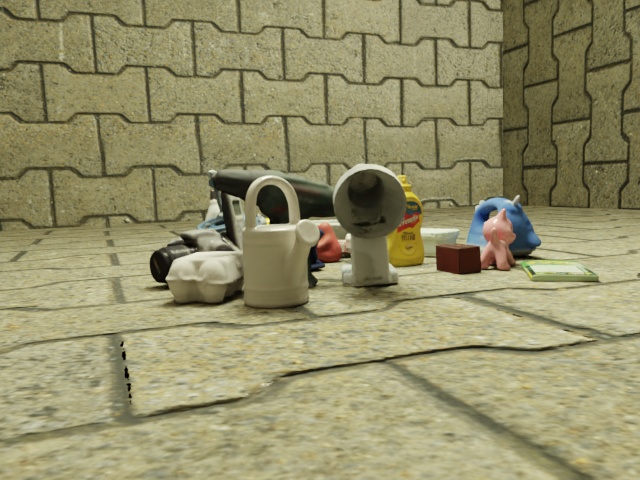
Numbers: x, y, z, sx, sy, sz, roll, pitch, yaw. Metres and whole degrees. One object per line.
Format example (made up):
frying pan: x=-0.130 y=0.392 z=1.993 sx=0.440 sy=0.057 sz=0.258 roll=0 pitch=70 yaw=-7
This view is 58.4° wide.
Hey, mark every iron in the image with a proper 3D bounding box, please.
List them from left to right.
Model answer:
iron: x=0.409 y=-0.036 z=1.355 sx=0.119 sy=0.141 sz=0.258 roll=-3 pitch=6 yaw=-12

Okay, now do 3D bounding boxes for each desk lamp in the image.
desk lamp: x=0.081 y=-0.028 z=1.003 sx=0.118 sy=0.213 sz=0.203 roll=-2 pitch=6 yaw=-1

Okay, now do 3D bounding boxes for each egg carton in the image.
egg carton: x=-0.179 y=0.059 z=0.939 sx=0.107 sy=0.069 sz=0.150 roll=-1 pitch=6 yaw=9

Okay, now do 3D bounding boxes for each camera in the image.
camera: x=-0.256 y=0.031 z=1.084 sx=0.142 sy=0.101 sz=0.137 roll=4 pitch=8 yaw=44

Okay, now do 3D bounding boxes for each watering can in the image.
watering can: x=-0.063 y=0.000 z=0.866 sx=0.172 sy=0.194 sz=0.101 roll=2 pitch=7 yaw=31

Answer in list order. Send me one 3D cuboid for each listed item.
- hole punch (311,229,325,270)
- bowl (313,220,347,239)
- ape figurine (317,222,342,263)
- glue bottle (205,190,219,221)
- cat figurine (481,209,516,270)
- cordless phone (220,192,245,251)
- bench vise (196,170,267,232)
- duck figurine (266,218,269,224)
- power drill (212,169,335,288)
hole punch: x=-0.055 y=0.019 z=1.196 sx=0.109 sy=0.091 sz=0.100 roll=-6 pitch=7 yaw=-35
bowl: x=0.023 y=-0.016 z=1.615 sx=0.167 sy=0.075 sz=0.167 roll=-2 pitch=6 yaw=0
ape figurine: x=0.012 y=0.005 z=1.316 sx=0.076 sy=0.092 sz=0.078 roll=1 pitch=7 yaw=30
glue bottle: x=-0.287 y=-0.051 z=1.567 sx=0.078 sy=0.173 sz=0.037 roll=-3 pitch=6 yaw=-14
cat figurine: x=0.360 y=-0.004 z=1.164 sx=0.067 sy=0.118 sz=0.128 roll=1 pitch=6 yaw=25
cordless phone: x=-0.167 y=-0.029 z=1.236 sx=0.094 sy=0.185 sz=0.148 roll=0 pitch=6 yaw=14
bench vise: x=-0.224 y=-0.061 z=1.408 sx=0.121 sy=0.220 sz=0.208 roll=0 pitch=6 yaw=21
duck figurine: x=-0.140 y=-0.019 z=1.641 sx=0.104 sy=0.086 sz=0.077 roll=-2 pitch=6 yaw=1
power drill: x=-0.069 y=-0.020 z=0.994 sx=0.230 sy=0.208 sz=0.075 roll=-4 pitch=6 yaw=-25
